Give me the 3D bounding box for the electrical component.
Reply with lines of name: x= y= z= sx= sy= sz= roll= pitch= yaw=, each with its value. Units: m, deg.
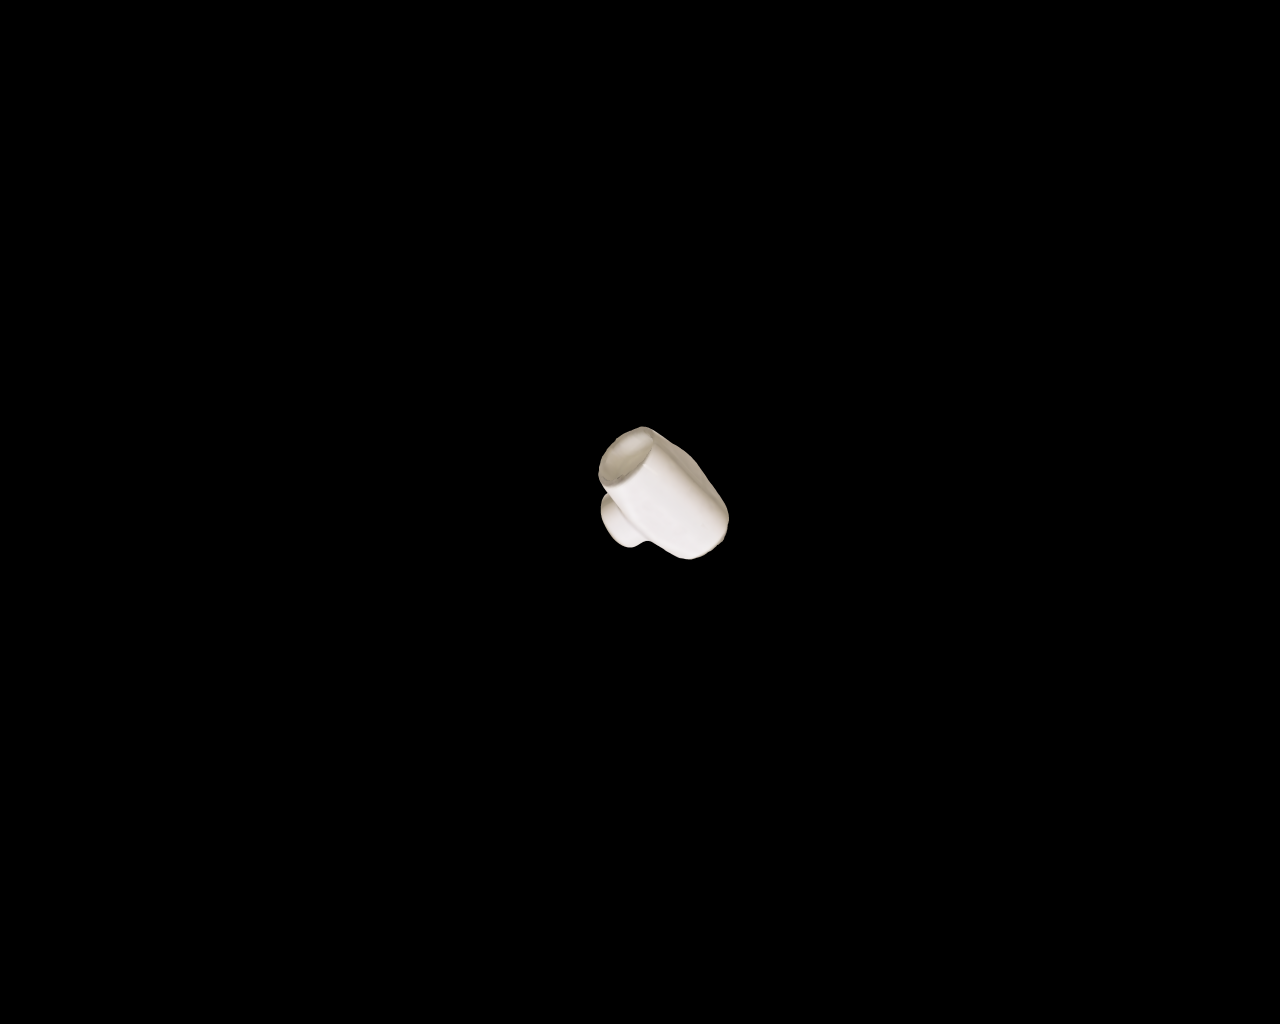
electrical component: x=0.001 y=-0.003 z=0.650 sx=0.079 sy=0.044 sz=0.077 roll=-29 pitch=-54 yaw=24
